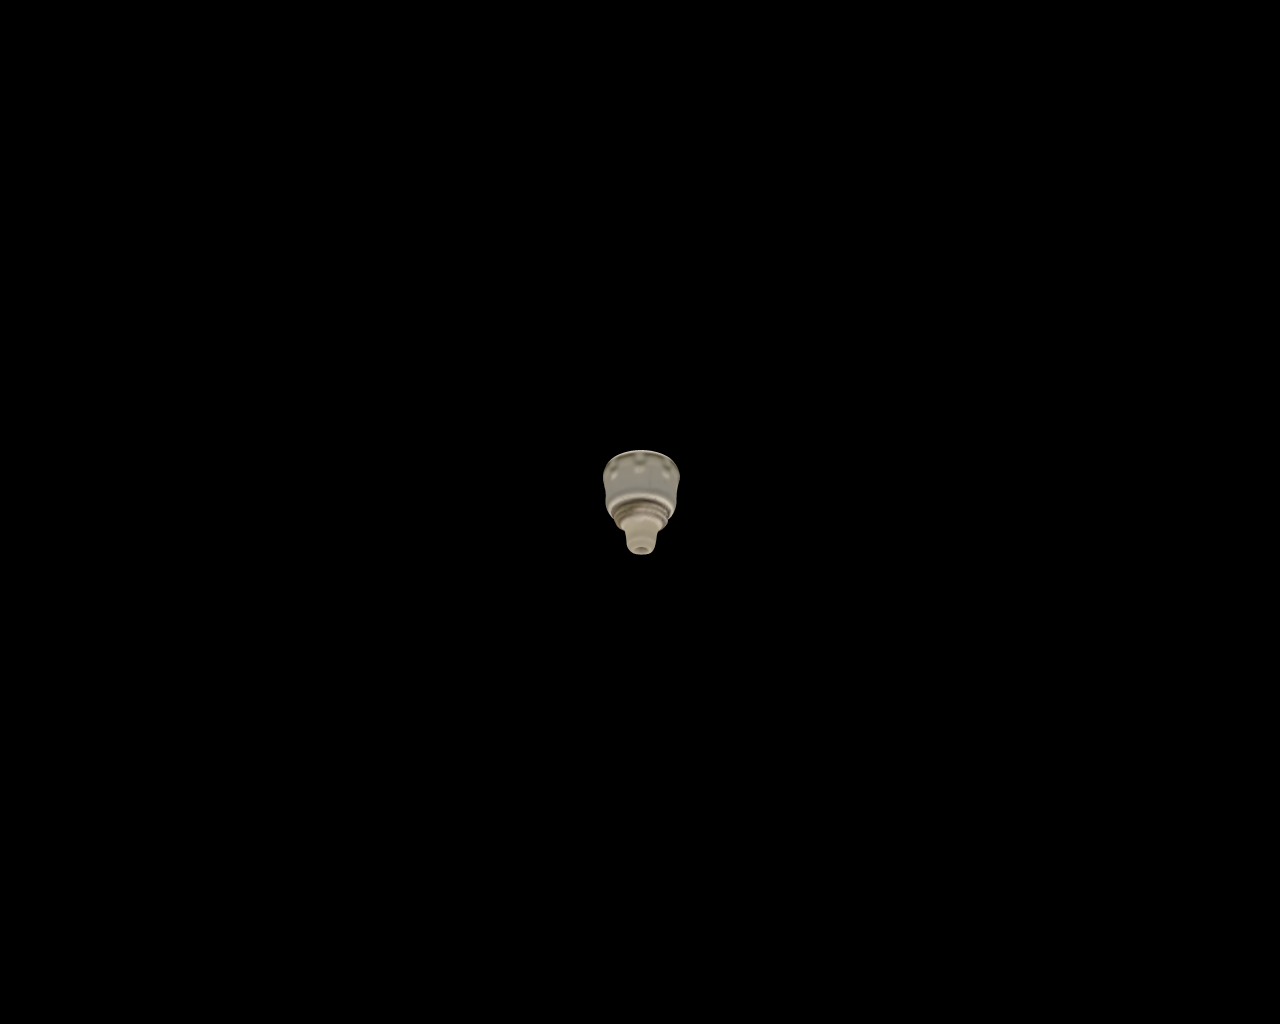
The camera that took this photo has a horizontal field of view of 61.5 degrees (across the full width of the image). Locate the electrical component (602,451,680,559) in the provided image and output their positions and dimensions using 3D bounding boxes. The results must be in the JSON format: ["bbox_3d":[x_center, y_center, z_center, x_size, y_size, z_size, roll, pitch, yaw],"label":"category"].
[{"bbox_3d":[0.001,-0.003,0.650,0.048,0.062,0.048,0,-30,0],"label":"electrical component"}]
